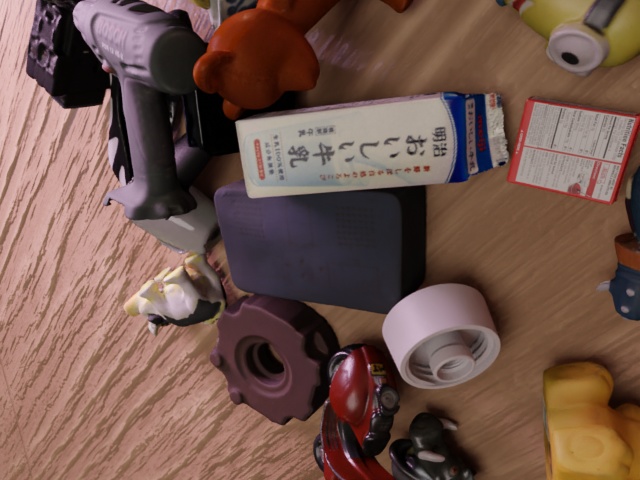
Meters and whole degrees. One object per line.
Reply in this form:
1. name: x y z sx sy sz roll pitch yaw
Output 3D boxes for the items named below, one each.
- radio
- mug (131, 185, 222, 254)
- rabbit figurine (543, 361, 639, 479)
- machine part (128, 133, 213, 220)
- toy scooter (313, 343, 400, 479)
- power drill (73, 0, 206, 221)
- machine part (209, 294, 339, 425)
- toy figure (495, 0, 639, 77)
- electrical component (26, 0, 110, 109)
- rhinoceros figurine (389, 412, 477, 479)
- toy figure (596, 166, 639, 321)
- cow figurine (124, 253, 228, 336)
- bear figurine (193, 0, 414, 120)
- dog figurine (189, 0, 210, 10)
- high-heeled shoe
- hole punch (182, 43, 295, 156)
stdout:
1. radio: -0.001 -0.002 0.589 0.230 0.073 0.131 5 111 33
2. mug: -0.179 -0.021 0.690 0.107 0.081 0.109 30 129 12
3. rabbit figurine: 0.287 0.197 0.461 0.173 0.122 0.162 -9 107 15
4. machine part: -0.160 -0.095 0.636 0.084 0.039 0.139 40 91 14
5. toy scooter: 0.048 0.215 0.597 0.135 0.075 0.183 -134 54 -60
6. power drill: -0.184 -0.133 0.540 0.232 0.086 0.207 23 114 44
7. machine part: -0.061 0.152 0.693 0.180 0.056 0.179 11 113 27
8. toy figure: 0.174 -0.202 0.398 0.180 0.082 0.089 53 128 7
9. electrical component: -0.288 -0.227 0.656 0.058 0.115 0.134 41 127 17
10. rhinoceros figurine: 0.129 0.289 0.615 0.112 0.073 0.190 -7 104 35
11. toy figure: 0.271 -0.005 0.424 0.058 0.064 0.154 -3 117 -7
12. cow figurine: -0.201 0.088 0.752 0.167 0.068 0.098 -27 106 38
13. bear figurine: -0.009 -0.181 0.440 0.132 0.120 0.195 24 84 10
14. dog figurine: -0.196 -0.297 0.543 0.191 0.108 0.219 -43 66 38
15. high-heeled shoe: -0.200 -0.146 0.638 0.249 0.086 0.145 -28 71 54
16. hole punch: -0.091 -0.151 0.573 0.092 0.116 0.142 21 119 58
